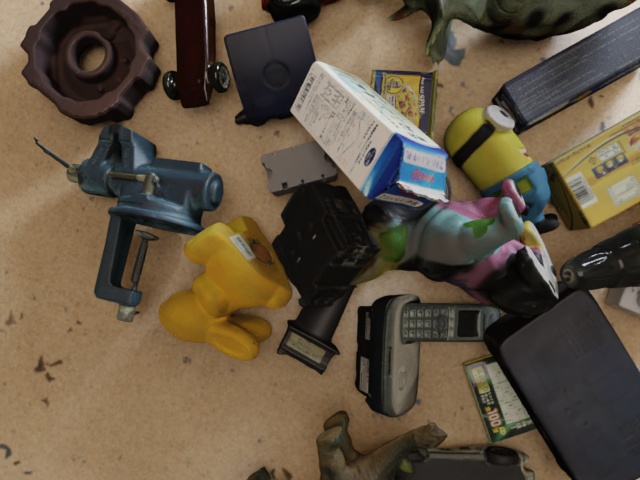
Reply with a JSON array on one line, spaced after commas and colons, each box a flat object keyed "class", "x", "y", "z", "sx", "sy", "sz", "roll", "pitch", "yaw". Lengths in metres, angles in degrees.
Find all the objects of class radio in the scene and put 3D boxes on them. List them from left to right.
[{"class": "radio", "x": 0.310, "y": 0.178, "z": 0.647, "sx": 0.131, "sy": 0.073, "sz": 0.229, "roll": -32, "pitch": 90, "yaw": 2}]

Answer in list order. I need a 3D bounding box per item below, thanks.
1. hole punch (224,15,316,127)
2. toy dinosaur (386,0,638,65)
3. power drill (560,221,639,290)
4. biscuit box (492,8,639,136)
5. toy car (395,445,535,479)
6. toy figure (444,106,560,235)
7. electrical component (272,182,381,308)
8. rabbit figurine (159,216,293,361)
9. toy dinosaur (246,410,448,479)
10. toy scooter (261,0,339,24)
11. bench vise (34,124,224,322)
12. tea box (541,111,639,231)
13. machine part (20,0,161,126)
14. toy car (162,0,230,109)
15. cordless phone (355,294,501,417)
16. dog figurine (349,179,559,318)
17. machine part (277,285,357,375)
[{"class": "hole punch", "x": -0.056, "y": -0.217, "z": 0.692, "sx": 0.142, "sy": 0.092, "sz": 0.115, "roll": -15, "pitch": 91, "yaw": -1}, {"class": "toy dinosaur", "x": 0.270, "y": -0.301, "z": 0.651, "sx": 0.405, "sy": 0.192, "sz": 0.131, "roll": -4, "pitch": 81, "yaw": -13}, {"class": "power drill", "x": 0.388, "y": -0.038, "z": 0.589, "sx": 0.232, "sy": 0.086, "sz": 0.207, "roll": -3, "pitch": 116, "yaw": -22}, {"class": "biscuit box", "x": 0.325, "y": -0.209, "z": 0.679, "sx": 0.203, "sy": 0.059, "sz": 0.063, "roll": -29, "pitch": 84, "yaw": 1}, {"class": "toy car", "x": 0.167, "y": 0.297, "z": 0.676, "sx": 0.202, "sy": 0.056, "sz": 0.073, "roll": 1, "pitch": 83, "yaw": 2}, {"class": "toy figure", "x": 0.227, "y": -0.085, "z": 0.674, "sx": 0.089, "sy": 0.082, "sz": 0.180, "roll": -28, "pitch": 89, "yaw": -1}, {"class": "electrical component", "x": -0.001, "y": -0.002, "z": 0.652, "sx": 0.115, "sy": 0.058, "sz": 0.134, "roll": -55, "pitch": 47, "yaw": 32}, {"class": "rabbit figurine", "x": -0.124, "y": 0.074, "z": 0.687, "sx": 0.173, "sy": 0.122, "sz": 0.162, "roll": -38, "pitch": 96, "yaw": 15}, {"class": "toy dinosaur", "x": -0.020, "y": 0.366, "z": 0.644, "sx": 0.471, "sy": 0.105, "sz": 0.198, "roll": -43, "pitch": 81, "yaw": 19}, {"class": "toy scooter", "x": -0.001, "y": -0.364, "z": 0.700, "sx": 0.184, "sy": 0.075, "sz": 0.135, "roll": -20, "pitch": 87, "yaw": -1}, {"class": "bench vise", "x": -0.241, "y": -0.021, "z": 0.679, "sx": 0.224, "sy": 0.129, "sz": 0.240, "roll": 10, "pitch": 83, "yaw": 4}, {"class": "tea box", "x": 0.374, "y": -0.093, "z": 0.670, "sx": 0.170, "sy": 0.068, "sz": 0.098, "roll": -28, "pitch": 87, "yaw": 1}, {"class": "machine part", "x": -0.304, "y": -0.243, "z": 0.722, "sx": 0.179, "sy": 0.056, "sz": 0.179, "roll": 0, "pitch": 87, "yaw": 4}, {"class": "toy car", "x": -0.164, "y": -0.274, "z": 0.715, "sx": 0.089, "sy": 0.053, "sz": 0.202, "roll": -4, "pitch": 88, "yaw": 18}, {"class": "cordless phone", "x": 0.141, "y": 0.141, "z": 0.678, "sx": 0.184, "sy": 0.089, "sz": 0.146, "roll": 3, "pitch": 88, "yaw": -15}, {"class": "dog figurine", "x": 0.145, "y": 0.023, "z": 0.637, "sx": 0.219, "sy": 0.108, "sz": 0.191, "roll": -20, "pitch": 108, "yaw": 31}, {"class": "machine part", "x": 0.003, "y": 0.100, "z": 0.702, "sx": 0.084, "sy": 0.039, "sz": 0.138, "roll": 25, "pitch": 91, "yaw": 12}]
